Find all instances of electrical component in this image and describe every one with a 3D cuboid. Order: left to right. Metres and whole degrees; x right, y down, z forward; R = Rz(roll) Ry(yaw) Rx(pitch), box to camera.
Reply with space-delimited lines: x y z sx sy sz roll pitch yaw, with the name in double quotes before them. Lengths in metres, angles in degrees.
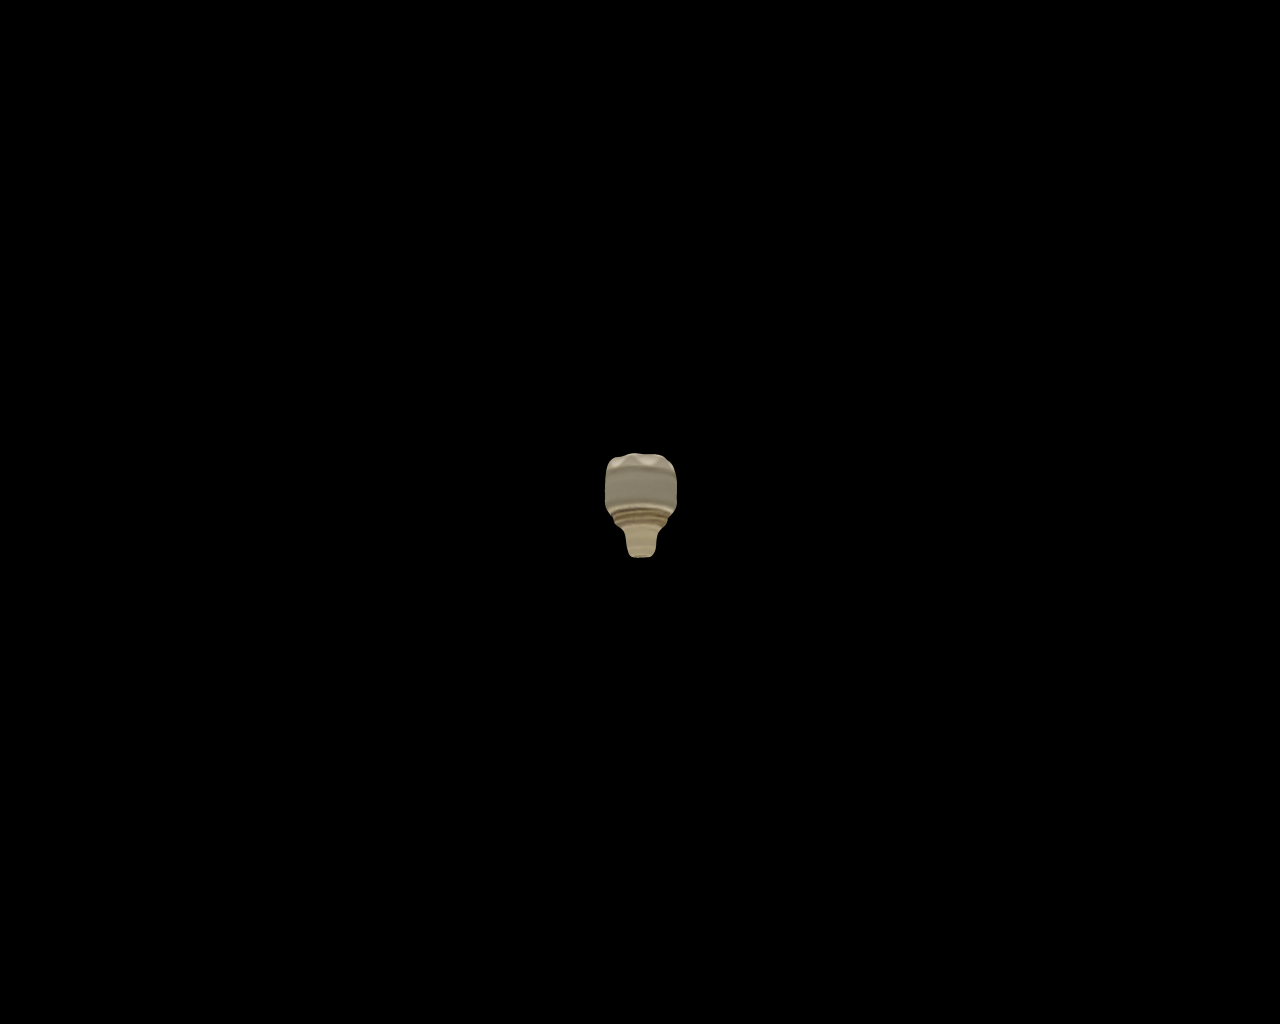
"electrical component" 0.001 -0.003 0.650 0.043 0.062 0.043 0 -11 0
